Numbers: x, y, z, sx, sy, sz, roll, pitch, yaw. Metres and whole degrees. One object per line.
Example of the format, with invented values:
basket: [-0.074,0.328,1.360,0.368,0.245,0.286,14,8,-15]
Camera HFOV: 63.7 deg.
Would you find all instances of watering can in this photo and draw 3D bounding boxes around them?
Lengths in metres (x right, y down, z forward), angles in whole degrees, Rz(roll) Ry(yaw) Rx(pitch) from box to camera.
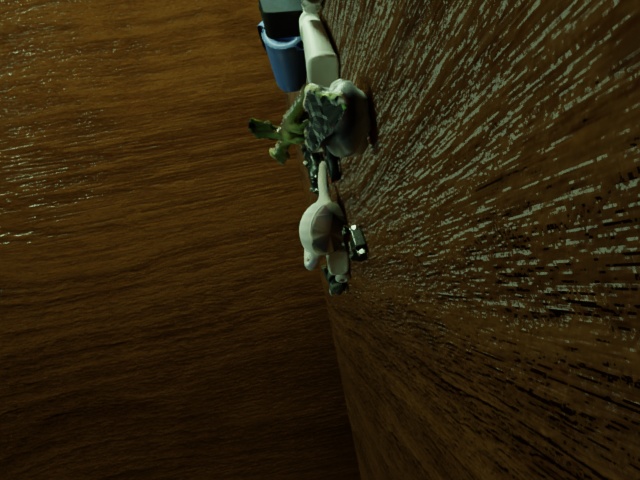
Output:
watering can: [0.005,-0.078,1.552,0.224,0.104,0.348,-178,98,-73]

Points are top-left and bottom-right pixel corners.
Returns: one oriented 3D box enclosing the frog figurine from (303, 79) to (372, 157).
frog figurine: [0.047,-0.210,0.906,0.160,0.121,0.138,-5,-107,-58]

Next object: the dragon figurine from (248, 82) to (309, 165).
dragon figurine: [-0.134,-0.403,1.821,0.401,0.243,0.125,82,180,-60]
